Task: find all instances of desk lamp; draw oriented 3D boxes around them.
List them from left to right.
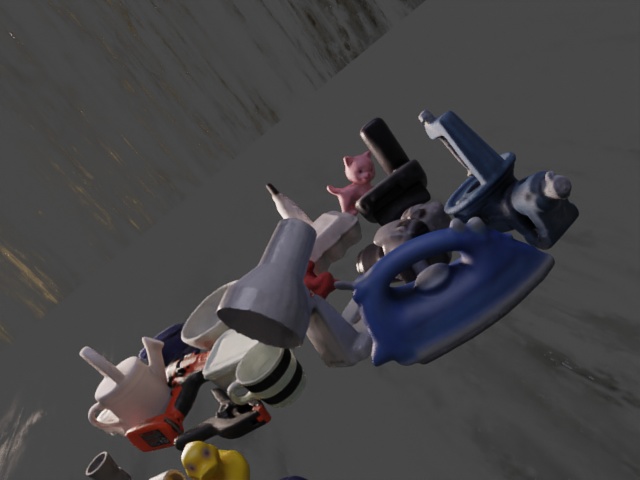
[{"bbox_3d":[-0.018,0.087,0.811,0.117,0.214,0.203,-14,32,47],"label":"desk lamp"}]

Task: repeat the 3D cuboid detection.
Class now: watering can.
[{"bbox_3d":[-0.353,0.255,1.044,0.100,0.194,0.173,-20,27,39],"label":"watering can"}]

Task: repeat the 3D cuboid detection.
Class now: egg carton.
[{"bbox_3d":[0.010,0.004,1.141,0.150,0.069,0.107,-44,21,-14],"label":"egg carton"}]

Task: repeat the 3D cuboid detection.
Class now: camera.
[{"bbox_3d":[0.125,0.011,0.892,0.136,0.101,0.143,-17,29,43],"label":"camera"}]

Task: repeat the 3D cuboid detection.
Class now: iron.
[{"bbox_3d":[0.150,0.045,0.723,0.258,0.142,0.118,-34,21,12],"label":"iron"}]

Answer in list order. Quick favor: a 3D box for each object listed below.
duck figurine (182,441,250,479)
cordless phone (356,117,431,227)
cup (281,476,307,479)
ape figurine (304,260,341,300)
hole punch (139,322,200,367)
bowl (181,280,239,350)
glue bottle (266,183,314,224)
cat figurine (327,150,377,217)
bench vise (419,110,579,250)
[{"bbox_3d":[-0.148,0.301,0.763,0.077,0.086,0.104,-44,22,-15],"label":"duck figurine"},{"bbox_3d":[0.111,-0.128,1.084,0.147,0.185,0.094,-38,21,2],"label":"cordless phone"},{"bbox_3d":[-0.027,0.302,0.550,0.118,0.095,0.091,-42,21,-8],"label":"cup"},{"bbox_3d":[-0.019,0.065,1.031,0.076,0.092,0.077,-40,21,-5],"label":"ape figurine"},{"bbox_3d":[-0.316,0.221,1.201,0.108,0.091,0.101,-39,21,-2],"label":"hole punch"},{"bbox_3d":[-0.188,0.161,1.137,0.167,0.075,0.167,-33,21,15],"label":"bowl"},{"bbox_3d":[-0.060,-0.055,1.232,0.037,0.173,0.078,-44,22,-15],"label":"glue bottle"},{"bbox_3d":[0.076,-0.130,1.243,0.127,0.118,0.067,-35,21,9],"label":"cat figurine"},{"bbox_3d":[0.235,-0.096,0.765,0.206,0.220,0.122,-12,34,50],"label":"bench vise"}]
